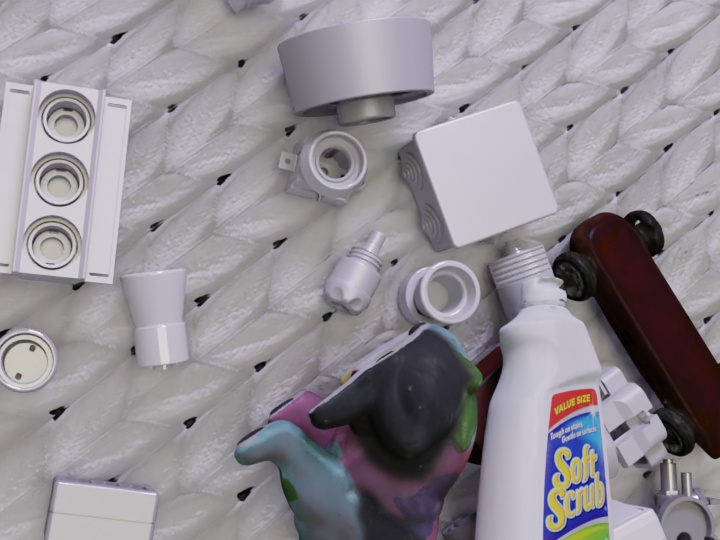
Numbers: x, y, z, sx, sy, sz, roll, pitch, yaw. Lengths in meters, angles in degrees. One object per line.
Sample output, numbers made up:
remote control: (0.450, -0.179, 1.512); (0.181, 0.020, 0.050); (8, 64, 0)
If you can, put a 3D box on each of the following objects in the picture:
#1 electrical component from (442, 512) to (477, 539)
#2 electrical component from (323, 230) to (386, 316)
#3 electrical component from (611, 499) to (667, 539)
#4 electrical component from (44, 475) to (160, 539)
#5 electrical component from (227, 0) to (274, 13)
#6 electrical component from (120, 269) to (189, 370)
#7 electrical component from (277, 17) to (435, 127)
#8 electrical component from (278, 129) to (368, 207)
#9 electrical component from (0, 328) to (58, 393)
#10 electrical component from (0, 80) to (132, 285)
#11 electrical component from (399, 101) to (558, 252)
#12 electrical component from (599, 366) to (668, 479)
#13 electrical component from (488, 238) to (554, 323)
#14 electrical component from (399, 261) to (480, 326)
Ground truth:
electrical component: (0.086, 0.206, 0.764); (0.044, 0.044, 0.065); (-25, 86, -18)
electrical component: (0.000, 0.000, 0.766); (0.035, 0.035, 0.061); (31, 74, -11)
electrical component: (0.175, 0.199, 0.761); (0.062, 0.096, 0.061); (-22, 90, -18)
electrical component: (-0.169, 0.175, 0.688); (0.066, 0.047, 0.076); (10, 81, -15)
electrical component: (-0.077, -0.237, 0.739); (0.048, 0.100, 0.099); (-35, 94, -30)
electrical component: (-0.135, 0.034, 0.719); (0.044, 0.044, 0.065); (-7, 90, -17)
electrical component: (0.001, -0.133, 0.746); (0.108, 0.108, 0.060); (-10, 93, -17)
electrical component: (-0.023, -0.071, 0.756); (0.066, 0.055, 0.048); (13, 80, -15)
electrical component: (-0.215, 0.059, 0.689); (0.040, 0.046, 0.040); (2, 83, -16)
electrical component: (-0.196, -0.053, 0.699); (0.079, 0.063, 0.121); (6, 82, -16)
electrical component: (0.085, -0.066, 0.791); (0.100, 0.048, 0.099); (-20, 89, -18)
electrical component: (0.182, 0.119, 0.794); (0.057, 0.058, 0.078); (-31, 93, -21)
electrical component: (0.125, 0.016, 0.796); (0.043, 0.043, 0.081); (-19, 88, -18)
electrical component: (0.055, 0.018, 0.769); (0.045, 0.055, 0.045); (2, 83, -16)
